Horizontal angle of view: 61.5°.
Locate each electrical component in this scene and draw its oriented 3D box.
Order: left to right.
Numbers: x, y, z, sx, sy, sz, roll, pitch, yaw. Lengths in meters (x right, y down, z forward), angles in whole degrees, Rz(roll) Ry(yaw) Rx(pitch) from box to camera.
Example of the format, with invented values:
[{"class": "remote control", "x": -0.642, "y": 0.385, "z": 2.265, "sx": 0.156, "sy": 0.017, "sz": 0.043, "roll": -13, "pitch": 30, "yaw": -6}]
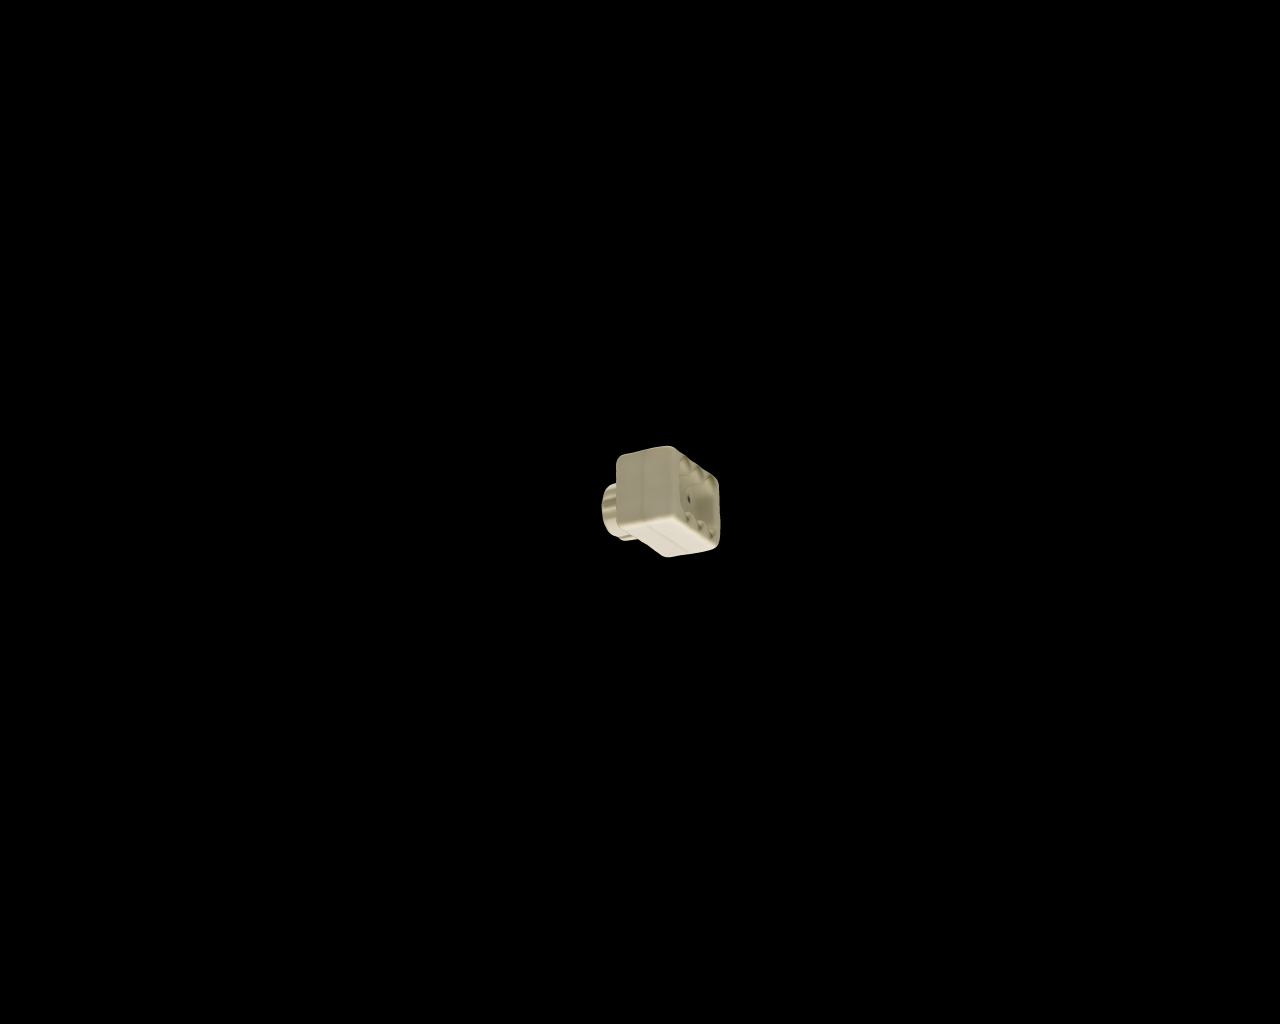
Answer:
[{"class": "electrical component", "x": 0.001, "y": -0.003, "z": 0.650, "sx": 0.076, "sy": 0.047, "sz": 0.065, "roll": -10, "pitch": -22, "yaw": 26}]
